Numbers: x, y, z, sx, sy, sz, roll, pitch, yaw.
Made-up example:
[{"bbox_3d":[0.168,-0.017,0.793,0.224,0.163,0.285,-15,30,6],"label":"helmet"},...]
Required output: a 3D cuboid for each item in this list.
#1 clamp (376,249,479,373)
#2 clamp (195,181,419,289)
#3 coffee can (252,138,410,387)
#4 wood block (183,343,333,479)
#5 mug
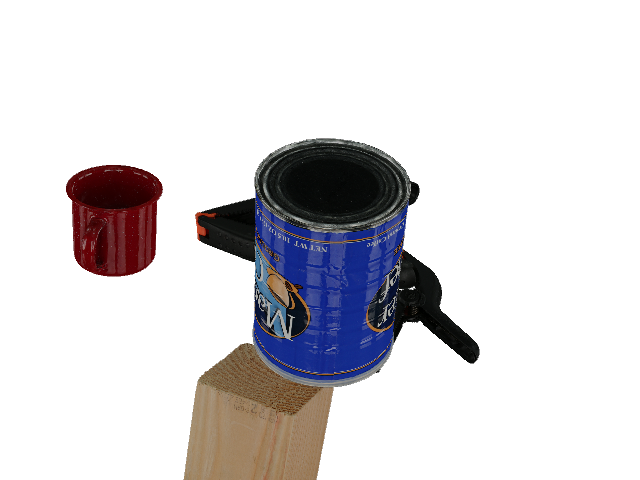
[{"bbox_3d":[0.110,0.077,1.180,0.120,0.171,0.039,5,-43,-5],"label":"clamp"},{"bbox_3d":[-0.006,-0.015,0.969,0.210,0.036,0.164,5,30,11],"label":"clamp"},{"bbox_3d":[0.005,0.016,0.734,0.103,0.140,0.103,2,39,-2],"label":"coffee can"},{"bbox_3d":[-0.059,0.205,0.907,0.090,0.206,0.090,17,22,18],"label":"wood block"},{"bbox_3d":[-0.206,-0.012,1.047,0.093,0.081,0.117,9,32,5],"label":"mug"}]
